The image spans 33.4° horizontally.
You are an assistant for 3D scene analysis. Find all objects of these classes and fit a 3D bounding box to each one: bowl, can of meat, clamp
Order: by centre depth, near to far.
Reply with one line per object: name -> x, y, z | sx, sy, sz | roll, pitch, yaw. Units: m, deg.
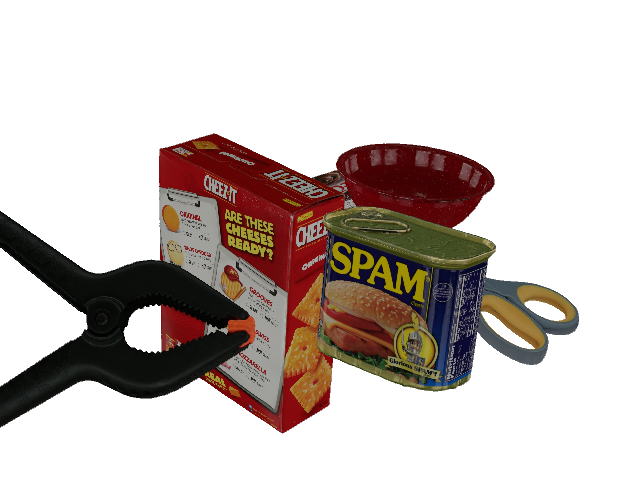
can of meat -> 0.047, 0.034, 0.632 | 0.102, 0.084, 0.057 | 19, 22, 36
clamp -> -0.150, 0.048, 0.719 | 0.210, 0.164, 0.036 | -5, -19, -4
bowl -> 0.094, -0.048, 1.092 | 0.162, 0.055, 0.162 | 4, 24, -2

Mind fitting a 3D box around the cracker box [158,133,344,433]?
cracker box -> -0.063, 0.034, 0.926 | 0.164, 0.214, 0.071 | 27, 36, 36

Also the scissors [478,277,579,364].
scissors -> 0.131, 0.028, 0.871 | 0.096, 0.016, 0.202 | -10, 40, -25

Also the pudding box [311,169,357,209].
pudding box -> 0.034, -0.071, 1.621 | 0.113, 0.039, 0.090 | -21, 35, -30
